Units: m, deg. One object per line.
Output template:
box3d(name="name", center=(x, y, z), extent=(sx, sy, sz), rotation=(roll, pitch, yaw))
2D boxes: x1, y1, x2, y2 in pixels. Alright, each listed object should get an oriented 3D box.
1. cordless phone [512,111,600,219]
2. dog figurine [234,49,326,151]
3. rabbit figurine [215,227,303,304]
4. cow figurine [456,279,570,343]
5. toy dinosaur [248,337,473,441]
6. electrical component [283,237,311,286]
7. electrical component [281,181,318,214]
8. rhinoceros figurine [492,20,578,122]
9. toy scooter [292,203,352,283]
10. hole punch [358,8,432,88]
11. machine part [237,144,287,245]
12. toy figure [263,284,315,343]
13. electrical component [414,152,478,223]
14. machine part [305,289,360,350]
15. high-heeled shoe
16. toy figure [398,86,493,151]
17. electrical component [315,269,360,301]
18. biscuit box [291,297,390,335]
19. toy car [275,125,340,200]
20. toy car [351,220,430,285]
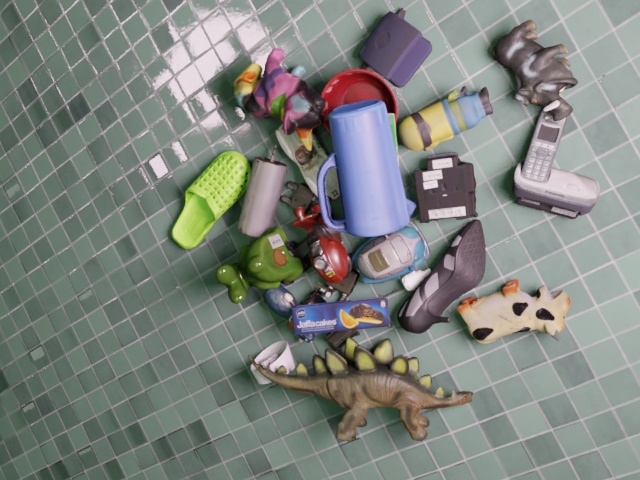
box3d(name="cordless phone", center=(0.442, -0.142, 0.980), extent=(0.147, 0.088, 0.184), rotation=(18, 83, 18))
box3d(name="dog figurine", center=(-0.080, -0.266, 1.084), extent=(0.192, 0.108, 0.219), rotation=(-28, 56, 23))
box3d(name="rabbit figurine", center=(-0.144, 0.074, 1.138), extent=(0.170, 0.159, 0.121), rotation=(-32, 94, 37))
box3d(name="cow figurine", center=(0.377, 0.143, 1.026), extent=(0.195, 0.085, 0.127), rotation=(-25, 90, 24))
box3d(name="toy dinosaur", center=(0.081, 0.307, 1.125), extent=(0.472, 0.105, 0.198), rotation=(-1, 93, 4))
box3d(name="electrical component", center=(-0.054, 0.038, 1.189), extent=(0.075, 0.048, 0.119), rotation=(46, 108, 10))
box3d(name="electrical component", center=(-0.038, -0.088, 1.183), extent=(0.094, 0.021, 0.063), rotation=(30, 106, 14))
box3d(name="rhinoceros figurine", center=(0.390, -0.300, 0.964), extent=(0.112, 0.073, 0.190), rotation=(-38, 75, 15))
box3d(name="toy scooter", center=(-0.002, -0.003, 1.092), extent=(0.075, 0.135, 0.184), rotation=(-26, 64, 21))
box3d(name="hole punch", center=(0.141, -0.375, 1.051), extent=(0.116, 0.092, 0.142), rotation=(43, 112, 15))
box3d(name="machine part", center=(-0.128, -0.093, 1.187), extent=(0.079, 0.079, 0.243), rotation=(18, 102, 17))
box3d(name="toy figure", center=(-0.062, 0.162, 1.202), extent=(0.058, 0.064, 0.154), rotation=(-42, 85, -18))
box3d(name="electrical component", center=(0.248, -0.104, 1.058), extent=(0.115, 0.058, 0.134), rotation=(-4, 95, 18))
box3d(name="machine part", center=(0.019, 0.172, 1.185), extent=(0.084, 0.039, 0.139), rotation=(-41, 83, 23))
box3d(name="high-heeled shoe", center=(0.241, 0.074, 1.081), extent=(0.086, 0.145, 0.248), rotation=(33, 71, -25))
box3d(name="toy figure", center=(0.238, -0.233, 1.030), extent=(0.180, 0.089, 0.082), rotation=(-19, 83, 23))
box3d(name="electrical component", center=(0.039, 0.084, 1.162), extent=(0.078, 0.045, 0.102), rotation=(33, 105, 15))
box3d(name="biscuit box", center=(0.043, 0.159, 1.128), extent=(0.203, 0.059, 0.062), rotation=(-6, 84, 3))
box3d(name="toy car", center=(-0.018, -0.172, 1.147), extent=(0.073, 0.056, 0.202), rotation=(-37, 83, 20))
box3d(name="toy car", center=(0.134, 0.030, 1.092), extent=(0.162, 0.103, 0.109), rotation=(-28, 86, 19))
